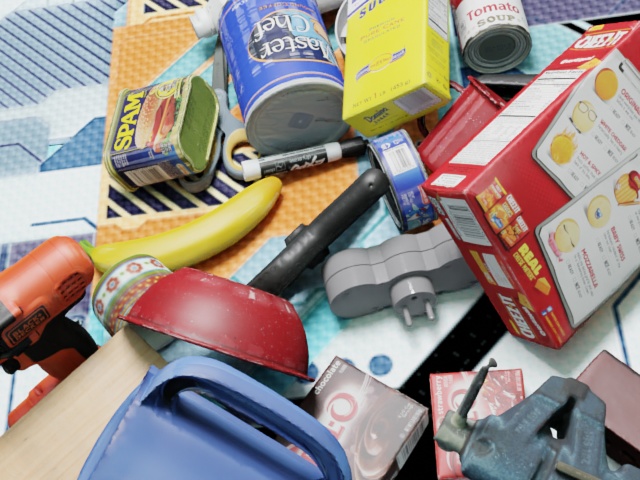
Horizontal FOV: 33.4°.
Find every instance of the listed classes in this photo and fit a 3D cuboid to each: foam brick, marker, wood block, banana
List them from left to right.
[{"bbox_3d":[-0.187,0.178,0.826,0.206,0.091,0.090,-43,61,-17],"label":"wood block"},{"bbox_3d":[-0.124,-0.005,0.964,0.198,0.037,0.069,-17,56,-1],"label":"banana"},{"bbox_3d":[-0.013,-0.076,0.992,0.121,0.020,0.020,-13,56,-7],"label":"marker"},{"bbox_3d":[0.228,0.132,0.802,0.078,0.053,0.051,36,70,29],"label":"foam brick"}]

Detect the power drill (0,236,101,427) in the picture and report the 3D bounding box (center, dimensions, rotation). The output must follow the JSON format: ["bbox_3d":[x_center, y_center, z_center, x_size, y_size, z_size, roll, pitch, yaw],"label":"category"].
[{"bbox_3d":[-0.235,0.102,0.826,0.184,0.187,0.057,-38,60,-16],"label":"power drill"}]

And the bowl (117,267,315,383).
[{"bbox_3d":[-0.073,0.061,0.833,0.162,0.162,0.055,16,83,19],"label":"bowl"}]

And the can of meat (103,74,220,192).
[{"bbox_3d":[-0.147,-0.102,1.004,0.084,0.057,0.102,-10,54,27],"label":"can of meat"}]

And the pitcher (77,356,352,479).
[{"bbox_3d":[-0.041,0.188,0.716,0.242,0.149,0.145,28,72,-5],"label":"pitcher"}]

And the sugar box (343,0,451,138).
[{"bbox_3d":[0.069,-0.187,0.955,0.094,0.048,0.176,-20,57,36],"label":"sugar box"}]

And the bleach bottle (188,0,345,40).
[{"bbox_3d":[-0.011,-0.259,1.079,0.250,0.068,0.103,-23,30,-4],"label":"bleach bottle"}]

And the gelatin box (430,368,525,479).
[{"bbox_3d":[0.124,0.146,0.825,0.073,0.030,0.089,-5,57,8],"label":"gelatin box"}]

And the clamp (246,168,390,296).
[{"bbox_3d":[-0.006,0.001,0.917,0.171,0.120,0.039,-41,85,6],"label":"clamp"}]

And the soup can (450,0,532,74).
[{"bbox_3d":[0.162,-0.220,1.031,0.068,0.068,0.102,-9,57,4],"label":"soup can"}]

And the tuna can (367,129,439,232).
[{"bbox_3d":[0.071,-0.051,0.928,0.033,0.086,0.086,-22,56,-2],"label":"tuna can"}]

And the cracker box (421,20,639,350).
[{"bbox_3d":[0.203,-0.045,0.854,0.213,0.164,0.072,-43,25,-17],"label":"cracker box"}]

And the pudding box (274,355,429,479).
[{"bbox_3d":[0.019,0.160,0.831,0.090,0.039,0.113,28,67,25],"label":"pudding box"}]

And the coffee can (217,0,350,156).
[{"bbox_3d":[-0.034,-0.162,1.008,0.103,0.103,0.140,-16,56,0],"label":"coffee can"}]

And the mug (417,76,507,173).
[{"bbox_3d":[0.131,-0.090,0.927,0.117,0.093,0.081,45,106,21],"label":"mug"}]

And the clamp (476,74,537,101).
[{"bbox_3d":[0.261,-0.120,0.967,0.210,0.036,0.164,-21,58,1],"label":"clamp"}]

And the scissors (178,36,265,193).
[{"bbox_3d":[-0.083,-0.130,1.048,0.096,0.016,0.201,7,60,16],"label":"scissors"}]
